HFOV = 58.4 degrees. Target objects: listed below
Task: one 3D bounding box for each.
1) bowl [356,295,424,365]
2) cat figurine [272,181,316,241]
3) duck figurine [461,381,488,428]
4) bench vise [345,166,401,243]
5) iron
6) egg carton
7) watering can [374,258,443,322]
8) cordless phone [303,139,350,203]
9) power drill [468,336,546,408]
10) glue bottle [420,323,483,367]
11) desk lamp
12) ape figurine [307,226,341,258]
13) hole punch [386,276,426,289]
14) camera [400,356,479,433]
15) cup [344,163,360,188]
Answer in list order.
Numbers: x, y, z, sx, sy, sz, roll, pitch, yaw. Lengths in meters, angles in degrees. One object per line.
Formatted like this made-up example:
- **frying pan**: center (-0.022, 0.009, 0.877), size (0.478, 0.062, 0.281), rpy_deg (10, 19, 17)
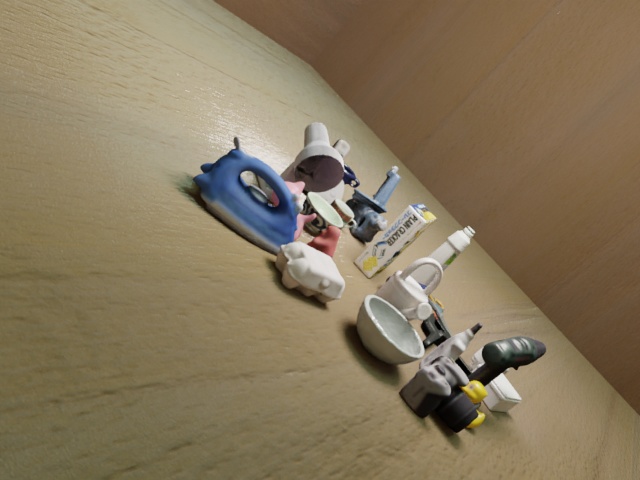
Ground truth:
- **bowl**: center (0.130, 0.197, 1.175), size (0.168, 0.074, 0.167), rpy_deg (38, 19, -15)
- **cat figurine**: center (-0.067, -0.077, 1.291), size (0.128, 0.117, 0.067), rpy_deg (42, 18, -5)
- **duck figurine**: center (0.323, 0.345, 1.235), size (0.104, 0.086, 0.078), rpy_deg (46, 18, 9)
- **bench vise**: center (0.179, -0.107, 1.710), size (0.122, 0.219, 0.207), rpy_deg (23, 27, -47)
- **iron**: center (-0.121, -0.086, 1.160), size (0.259, 0.141, 0.118), rpy_deg (38, 19, -17)
- **egg carton**: center (-0.019, 0.067, 1.155), size (0.151, 0.069, 0.107), rpy_deg (27, 24, -41)
- **watering can**: center (0.201, 0.123, 1.295), size (0.101, 0.194, 0.172), rpy_deg (24, 27, -46)
- **cordless phone**: center (0.042, -0.196, 1.675), size (0.148, 0.185, 0.094), rpy_deg (26, 25, -43)
- **power drill**: center (0.407, 0.297, 1.323), size (0.231, 0.208, 0.075), rpy_deg (19, 30, -51)
- **glue bottle**: center (0.291, 0.241, 1.260), size (0.037, 0.173, 0.078), rpy_deg (43, 18, -2)
- **desk lamp**: center (-0.047, -0.177, 1.402), size (0.118, 0.213, 0.203), rpy_deg (31, 22, -34)
- **ape figurine**: center (0.012, 0.005, 1.320), size (0.078, 0.092, 0.076), rpy_deg (19, 30, -52)
- **hole punch**: center (0.221, 0.128, 1.489), size (0.101, 0.091, 0.109), rpy_deg (48, 19, 13)
- **camera**: center (0.253, 0.310, 1.142), size (0.136, 0.100, 0.144), rpy_deg (50, 19, 20)
- **cup**: center (0.063, -0.194, 1.856), size (0.118, 0.095, 0.092), rpy_deg (43, 18, -2)
